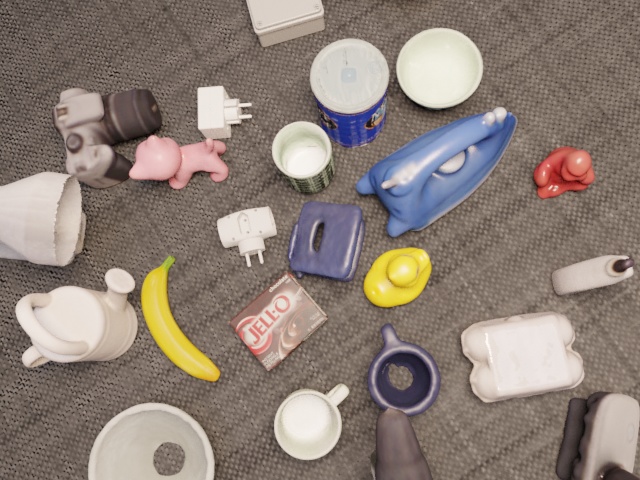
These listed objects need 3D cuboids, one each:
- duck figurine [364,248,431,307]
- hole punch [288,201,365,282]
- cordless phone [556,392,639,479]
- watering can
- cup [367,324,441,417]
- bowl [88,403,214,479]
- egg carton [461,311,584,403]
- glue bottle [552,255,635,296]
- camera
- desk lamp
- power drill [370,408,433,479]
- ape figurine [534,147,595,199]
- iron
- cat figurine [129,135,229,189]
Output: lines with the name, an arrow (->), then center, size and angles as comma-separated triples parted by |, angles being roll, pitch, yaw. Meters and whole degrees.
duck figurine -> 0.108, 0.048, 0.786 | 0.104, 0.086, 0.077 | -34, 79, -2
hole punch -> 0.007, 0.003, 0.799 | 0.101, 0.091, 0.109 | 11, 81, 7
cordless phone -> 0.360, 0.260, 0.679 | 0.094, 0.185, 0.148 | 10, 81, 7
watering can -> -0.321, 0.105, 0.755 | 0.101, 0.194, 0.173 | 28, 84, 9
cup -> 0.104, 0.170, 0.760 | 0.091, 0.095, 0.118 | -19, 79, 1
bowl -> -0.217, 0.302, 0.773 | 0.167, 0.075, 0.167 | -1, 80, 5
egg carton -> 0.268, 0.153, 0.763 | 0.150, 0.069, 0.107 | -12, 79, 3
glue bottle -> 0.355, 0.040, 0.723 | 0.078, 0.173, 0.037 | -13, 79, 3
camera -> -0.310, -0.167, 0.849 | 0.137, 0.101, 0.143 | -15, 79, 2
desk lamp -> -0.401, -0.024, 0.774 | 0.203, 0.213, 0.118 | 4, 80, 6
power drill -> 0.101, 0.306, 0.679 | 0.075, 0.208, 0.229 | -12, 79, 3
ape figurine -> 0.342, -0.098, 0.789 | 0.077, 0.092, 0.076 | 22, 83, 8
iron -> 0.177, -0.119, 0.781 | 0.258, 0.141, 0.118 | -35, 79, -2
cat figurine -> -0.206, -0.120, 0.824 | 0.127, 0.118, 0.067 | -14, 79, 2
